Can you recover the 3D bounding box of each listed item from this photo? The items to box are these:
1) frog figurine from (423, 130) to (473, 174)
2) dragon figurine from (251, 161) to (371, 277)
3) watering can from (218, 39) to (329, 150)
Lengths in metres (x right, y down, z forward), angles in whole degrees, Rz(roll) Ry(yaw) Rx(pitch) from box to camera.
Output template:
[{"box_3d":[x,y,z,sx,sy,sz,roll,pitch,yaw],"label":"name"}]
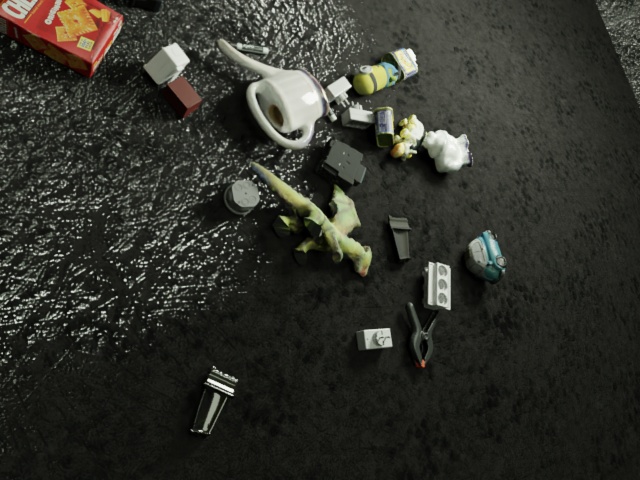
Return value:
[{"box_3d":[0.387,-0.280,1.630,0.159,0.122,0.138,4,86,-19],"label":"frog figurine"},{"box_3d":[0.004,-0.068,1.347,0.409,0.120,0.247,57,38,-4],"label":"dragon figurine"},{"box_3d":[-0.111,-0.406,1.378,0.227,0.102,0.348,-31,90,-36],"label":"watering can"}]
